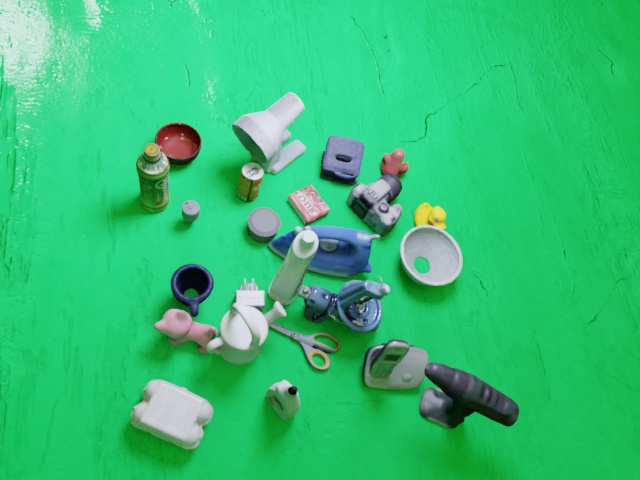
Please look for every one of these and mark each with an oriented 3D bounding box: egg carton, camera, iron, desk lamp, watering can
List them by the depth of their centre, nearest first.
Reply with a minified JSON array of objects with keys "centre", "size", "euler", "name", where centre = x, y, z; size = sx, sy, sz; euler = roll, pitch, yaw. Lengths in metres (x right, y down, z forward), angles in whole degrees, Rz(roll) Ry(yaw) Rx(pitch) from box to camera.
[{"centre":[-0.296,0.350,1.155],"size":[0.150,0.069,0.107],"euler":[24,61,-2],"name":"egg carton"},{"centre":[-0.155,0.184,1.204],"size":[0.101,0.194,0.173],"euler":[38,61,6],"name":"watering can"},{"centre":[0.013,0.005,1.367],"size":[0.258,0.141,0.118],"euler":[8,63,-11],"name":"iron"},{"centre":[-0.120,-0.261,1.423],"size":[0.118,0.213,0.203],"euler":[43,62,9],"name":"desk lamp"},{"centre":[0.166,-0.108,1.487],"size":[0.143,0.100,0.137],"euler":[45,62,10],"name":"camera"}]

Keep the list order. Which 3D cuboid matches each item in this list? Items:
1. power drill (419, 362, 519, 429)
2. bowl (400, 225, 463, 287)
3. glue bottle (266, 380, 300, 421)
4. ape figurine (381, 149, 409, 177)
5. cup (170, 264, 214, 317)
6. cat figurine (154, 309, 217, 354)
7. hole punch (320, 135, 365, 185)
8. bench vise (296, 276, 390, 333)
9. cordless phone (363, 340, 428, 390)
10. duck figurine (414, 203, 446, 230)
[{"centre":[0.297,0.343,1.237],"size":[0.229,0.208,0.076],"euler":[23,61,-3],"name":"power drill"},{"centre":[0.270,0.051,1.451],"size":[0.167,0.074,0.167],"euler":[6,63,-12],"name":"bowl"},{"centre":[-0.068,0.320,1.171],"size":[0.037,0.173,0.078],"euler":[-35,77,-26],"name":"glue bottle"},{"centre":[0.205,-0.213,1.554],"size":[0.078,0.092,0.076],"euler":[40,61,7],"name":"ape figurine"},{"centre":[-0.280,0.122,1.258],"size":[0.092,0.095,0.117],"euler":[-5,66,-17],"name":"cup"},{"centre":[-0.281,0.185,1.213],"size":[0.128,0.117,0.067],"euler":[14,62,-7],"name":"cat figurine"},{"centre":[0.061,-0.211,1.516],"size":[0.109,0.091,0.101],"euler":[11,62,-9],"name":"hole punch"},{"centre":[0.058,0.142,1.266],"size":[0.208,0.219,0.121],"euler":[0,64,-15],"name":"bench vise"},{"centre":[0.180,0.265,1.257],"size":[0.148,0.185,0.094],"euler":[3,63,-13],"name":"cordless phone"},{"centre":[0.298,-0.058,1.506],"size":[0.078,0.086,0.104],"euler":[-13,68,-20],"name":"duck figurine"}]
